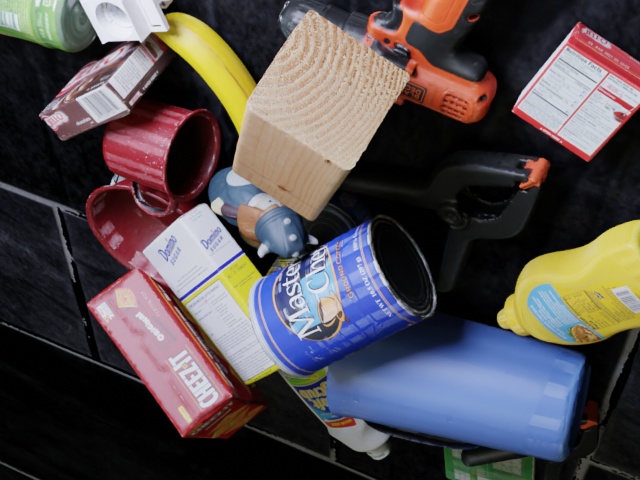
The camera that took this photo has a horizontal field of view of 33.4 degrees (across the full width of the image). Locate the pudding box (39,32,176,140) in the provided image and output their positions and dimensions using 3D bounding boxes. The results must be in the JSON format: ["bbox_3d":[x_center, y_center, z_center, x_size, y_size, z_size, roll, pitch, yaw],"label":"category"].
[{"bbox_3d":[-0.200,-0.145,1.000,0.114,0.090,0.039,-12,127,42],"label":"pudding box"}]

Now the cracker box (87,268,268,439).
[{"bbox_3d":[-0.141,0.124,1.117,0.164,0.072,0.213,51,177,13],"label":"cracker box"}]

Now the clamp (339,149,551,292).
[{"bbox_3d":[0.113,-0.036,0.945,0.164,0.036,0.210,40,147,-11],"label":"clamp"}]

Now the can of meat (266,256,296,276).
[{"bbox_3d":[-0.019,0.060,1.110,0.102,0.083,0.057,1,133,35],"label":"can of meat"}]

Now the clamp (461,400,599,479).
[{"bbox_3d":[0.230,0.216,1.134,0.120,0.039,0.172,13,137,-11],"label":"clamp"}]

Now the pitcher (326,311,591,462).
[{"bbox_3d":[0.137,0.146,1.065,0.243,0.145,0.149,12,177,20],"label":"pitcher"}]

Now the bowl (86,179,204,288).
[{"bbox_3d":[-0.168,-0.017,1.150,0.162,0.055,0.162,19,144,15],"label":"bowl"}]

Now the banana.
[{"bbox_3d":[-0.086,-0.138,0.975,0.197,0.037,0.070,51,156,-23],"label":"banana"}]

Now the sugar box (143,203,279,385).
[{"bbox_3d":[-0.093,0.055,1.061,0.176,0.048,0.094,55,141,-1],"label":"sugar box"}]

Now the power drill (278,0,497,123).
[{"bbox_3d":[0.064,-0.184,0.796,0.184,0.057,0.188,23,146,5],"label":"power drill"}]

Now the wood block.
[{"bbox_3d":[-0.007,-0.091,0.859,0.091,0.090,0.206,33,168,-2],"label":"wood block"}]

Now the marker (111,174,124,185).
[{"bbox_3d":[-0.201,-0.088,1.125,0.020,0.020,0.121,33,143,-2],"label":"marker"}]

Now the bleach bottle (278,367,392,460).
[{"bbox_3d":[0.022,0.168,1.226,0.103,0.068,0.250,-6,132,37],"label":"bleach bottle"}]

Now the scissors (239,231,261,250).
[{"bbox_3d":[-0.007,0.001,1.090,0.202,0.016,0.096,27,141,8],"label":"scissors"}]

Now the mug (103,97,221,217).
[{"bbox_3d":[-0.156,-0.080,1.037,0.082,0.093,0.117,19,114,24],"label":"mug"}]

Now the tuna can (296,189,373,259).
[{"bbox_3d":[0.008,-0.009,1.035,0.086,0.033,0.086,12,124,18],"label":"tuna can"}]

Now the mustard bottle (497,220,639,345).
[{"bbox_3d":[0.230,0.049,0.940,0.096,0.058,0.192,41,143,-19],"label":"mustard bottle"}]

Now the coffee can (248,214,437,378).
[{"bbox_3d":[0.020,0.053,0.971,0.140,0.102,0.102,-29,115,26],"label":"coffee can"}]

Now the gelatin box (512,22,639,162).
[{"bbox_3d":[0.199,-0.111,0.804,0.073,0.030,0.089,33,143,0],"label":"gelatin box"}]
